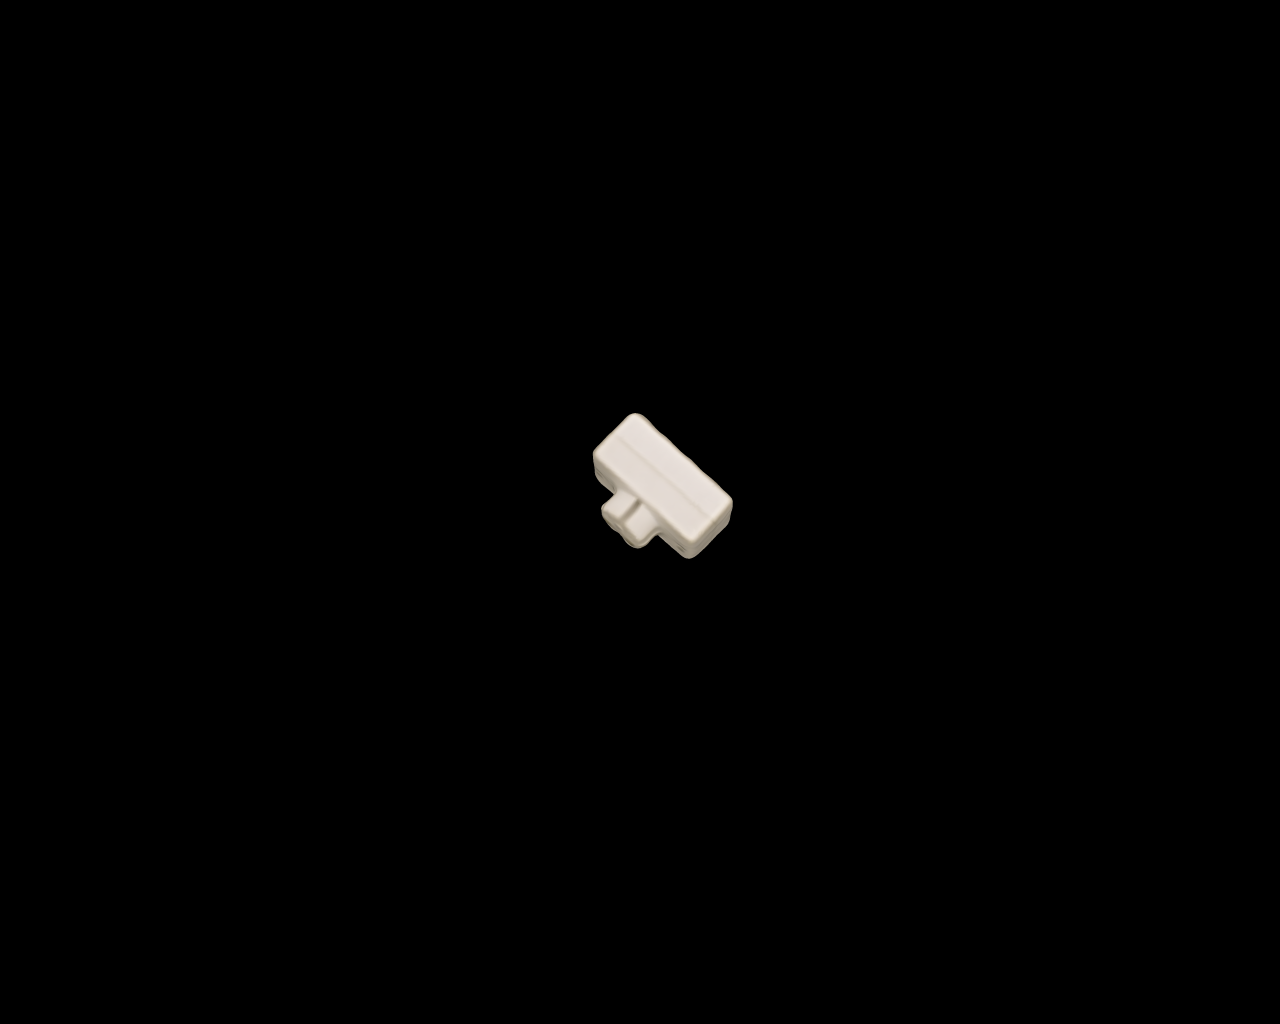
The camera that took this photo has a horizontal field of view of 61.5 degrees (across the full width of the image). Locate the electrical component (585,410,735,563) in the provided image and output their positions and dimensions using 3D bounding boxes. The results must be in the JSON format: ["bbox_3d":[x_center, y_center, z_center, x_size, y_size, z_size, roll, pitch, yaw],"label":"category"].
[{"bbox_3d":[0.001,-0.003,0.650,0.083,0.076,0.047,43,-12,11],"label":"electrical component"}]
